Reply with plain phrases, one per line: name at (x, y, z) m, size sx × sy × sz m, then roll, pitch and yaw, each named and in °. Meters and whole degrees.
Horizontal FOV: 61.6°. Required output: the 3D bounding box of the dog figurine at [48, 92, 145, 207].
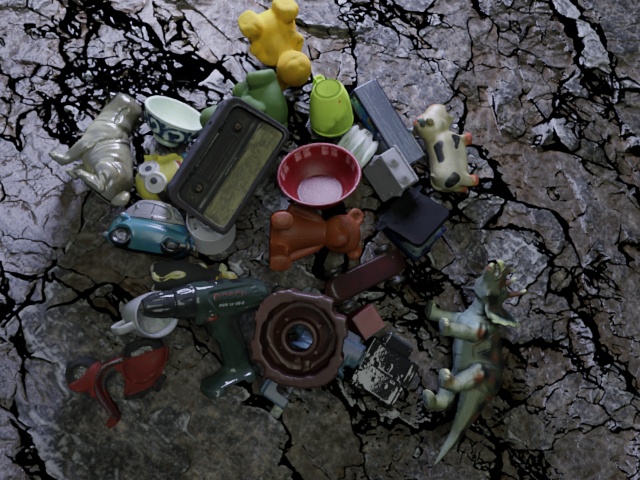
dog figurine at (-0.375, -0.172, 1.007) m, size 0.172 × 0.121 × 0.190 m, roll 39°, pitch 75°, yaw -1°

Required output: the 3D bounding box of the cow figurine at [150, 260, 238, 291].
cow figurine at (-0.232, 0.070, 1.011) m, size 0.167 × 0.098 × 0.068 m, roll 3°, pitch 77°, yaw -18°

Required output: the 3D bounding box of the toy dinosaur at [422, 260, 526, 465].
toy dinosaur at (0.315, 0.242, 1.092) m, size 0.192 × 0.131 × 0.404 m, roll 5°, pitch 86°, yaw -10°

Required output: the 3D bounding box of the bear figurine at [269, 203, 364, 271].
bear figurine at (-0.002, -0.005, 1.059) m, size 0.196 × 0.132 × 0.120 m, roll 5°, pitch 104°, yaw -6°

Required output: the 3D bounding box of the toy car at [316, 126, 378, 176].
toy car at (0.046, -0.154, 1.124) m, size 0.073 × 0.056 × 0.202 m, roll 39°, pitch 76°, yaw -3°

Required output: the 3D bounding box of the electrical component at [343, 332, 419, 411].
electrical component at (0.127, 0.255, 1.076) m, size 0.115 × 0.058 × 0.134 m, roll 33°, pitch 77°, yaw -7°

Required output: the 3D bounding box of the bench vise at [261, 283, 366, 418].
bench vise at (-0.041, 0.214, 1.019) m, size 0.224 × 0.129 × 0.240 m, roll 34°, pitch 72°, yaw -2°

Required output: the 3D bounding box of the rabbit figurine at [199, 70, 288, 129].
rabbit figurine at (-0.157, -0.236, 1.068) m, size 0.170 × 0.121 × 0.159 m, roll -31°, pitch 110°, yaw -29°

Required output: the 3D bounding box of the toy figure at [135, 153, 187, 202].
toy figure at (-0.266, -0.125, 1.044) m, size 0.180 × 0.089 × 0.082 m, roll -22°, pitch 51°, yaw -23°

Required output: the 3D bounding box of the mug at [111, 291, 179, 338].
mug at (-0.323, 0.142, 0.968) m, size 0.109 × 0.107 × 0.080 m, roll -34°, pitch 105°, yaw -37°

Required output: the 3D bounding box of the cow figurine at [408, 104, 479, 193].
cow figurine at (0.263, -0.199, 1.166) m, size 0.127 × 0.085 × 0.195 m, roll -5°, pitch 83°, yaw -19°

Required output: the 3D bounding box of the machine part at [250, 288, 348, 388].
machine part at (-0.034, 0.170, 0.939) m, size 0.179 × 0.056 × 0.179 m, roll 0°, pitch 89°, yaw 7°

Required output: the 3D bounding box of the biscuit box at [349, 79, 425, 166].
biscuit box at (0.140, -0.244, 1.156) m, size 0.063 × 0.059 × 0.202 m, roll -31°, pitch 89°, yaw -13°

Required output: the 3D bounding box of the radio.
radio at (-0.172, -0.138, 0.980) m, size 0.131 × 0.073 × 0.229 m, roll 33°, pitch 84°, yaw -23°

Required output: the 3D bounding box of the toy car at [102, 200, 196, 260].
toy car at (-0.309, -0.023, 0.994) m, size 0.162 × 0.109 × 0.103 m, roll 8°, pitch 82°, yaw 4°

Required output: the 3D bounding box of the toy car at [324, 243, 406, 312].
toy car at (0.092, 0.074, 1.089) m, size 0.202 × 0.053 × 0.089 m, roll -23°, pitch 85°, yaw -33°

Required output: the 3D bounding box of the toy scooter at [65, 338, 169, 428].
toy scooter at (-0.353, 0.257, 0.968) m, size 0.184 × 0.075 × 0.135 m, roll -18°, pitch 85°, yaw -11°

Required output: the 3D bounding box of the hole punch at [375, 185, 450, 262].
hole punch at (0.199, -0.031, 1.131) m, size 0.116 × 0.092 × 0.142 m, roll 39°, pitch 77°, yaw 27°

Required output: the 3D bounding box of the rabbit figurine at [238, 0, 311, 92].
rabbit figurine at (-0.078, -0.368, 1.083) m, size 0.122 × 0.162 × 0.173 m, roll -27°, pitch 66°, yaw -16°

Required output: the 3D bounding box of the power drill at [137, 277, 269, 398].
power drill at (-0.195, 0.170, 0.963) m, size 0.232 × 0.086 × 0.207 m, roll -15°, pitch 99°, yaw -31°
